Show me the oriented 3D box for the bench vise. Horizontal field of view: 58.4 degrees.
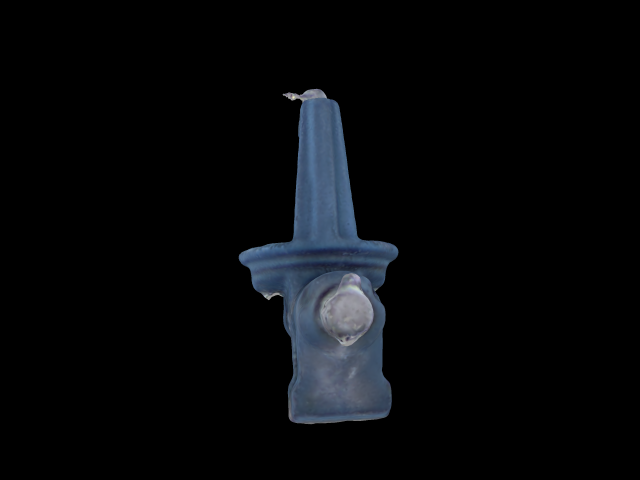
[{"bbox_3d":[0.015,0.001,0.405,0.122,0.220,0.206,-4,10,-25],"label":"bench vise"}]
